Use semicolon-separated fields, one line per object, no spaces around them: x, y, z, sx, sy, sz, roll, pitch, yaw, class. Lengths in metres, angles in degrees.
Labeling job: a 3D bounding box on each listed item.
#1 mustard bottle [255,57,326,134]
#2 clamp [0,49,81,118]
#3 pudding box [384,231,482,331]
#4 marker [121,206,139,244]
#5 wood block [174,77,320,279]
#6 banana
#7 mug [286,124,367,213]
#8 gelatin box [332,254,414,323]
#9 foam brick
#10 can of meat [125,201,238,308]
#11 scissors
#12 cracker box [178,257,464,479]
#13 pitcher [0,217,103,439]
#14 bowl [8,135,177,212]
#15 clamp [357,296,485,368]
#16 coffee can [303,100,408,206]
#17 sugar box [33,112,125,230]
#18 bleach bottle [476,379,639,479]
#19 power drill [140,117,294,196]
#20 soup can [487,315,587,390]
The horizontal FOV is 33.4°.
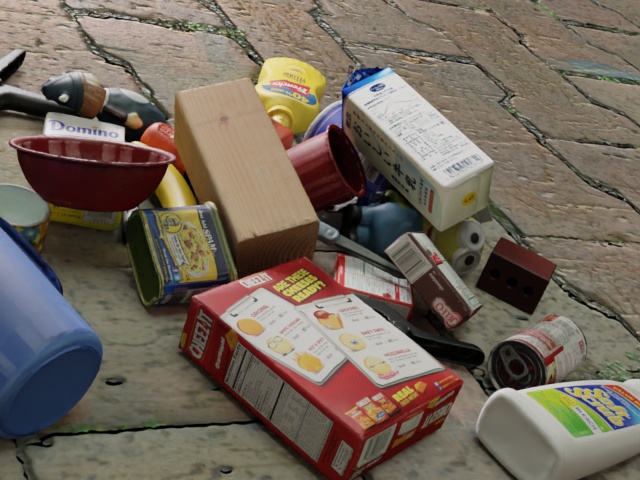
-0.047;-0.193;1.485;0.096;0.058;0.191;20;30;-5;mustard bottle
-0.397;-0.185;1.272;0.209;0.036;0.165;-6;38;-43;clamp
0.125;0.043;1.161;0.113;0.039;0.090;53;12;9;pudding box
-0.205;-0.033;1.159;0.020;0.020;0.121;12;31;-16;marker
-0.083;-0.064;1.145;0.090;0.090;0.206;-15;58;-17;wood block
-0.166;-0.043;1.169;0.069;0.037;0.198;25;27;-33;banana
0.004;-0.072;1.266;0.117;0.082;0.093;46;30;-42;mug
0.058;0.055;1.171;0.089;0.030;0.073;15;28;-6;gelatin box
0.235;0.042;1.281;0.078;0.053;0.051;27;31;12;foam brick
-0.140;0.015;1.059;0.083;0.058;0.102;-5;65;-34;can of meat
-0.008;0.001;1.177;0.202;0.016;0.096;41;58;19;scissors
0.000;0.116;0.992;0.214;0.072;0.163;36;32;27;cracker box
-0.285;0.045;0.880;0.243;0.145;0.149;39;67;23;pitcher
-0.223;-0.063;1.043;0.162;0.055;0.162;8;11;-2;bowl
0.078;0.110;1.085;0.171;0.039;0.120;23;24;11;clamp
0.060;-0.099;1.352;0.140;0.103;0.102;39;34;28;coffee can
-0.263;-0.079;1.173;0.093;0.048;0.176;11;32;-17;sugar box
0.275;0.179;1.073;0.250;0.068;0.103;-6;40;-43;bleach bottle
-0.103;-0.101;1.297;0.184;0.057;0.187;34;30;7;power drill
0.231;0.124;1.128;0.069;0.069;0.102;37;33;25;soup can
